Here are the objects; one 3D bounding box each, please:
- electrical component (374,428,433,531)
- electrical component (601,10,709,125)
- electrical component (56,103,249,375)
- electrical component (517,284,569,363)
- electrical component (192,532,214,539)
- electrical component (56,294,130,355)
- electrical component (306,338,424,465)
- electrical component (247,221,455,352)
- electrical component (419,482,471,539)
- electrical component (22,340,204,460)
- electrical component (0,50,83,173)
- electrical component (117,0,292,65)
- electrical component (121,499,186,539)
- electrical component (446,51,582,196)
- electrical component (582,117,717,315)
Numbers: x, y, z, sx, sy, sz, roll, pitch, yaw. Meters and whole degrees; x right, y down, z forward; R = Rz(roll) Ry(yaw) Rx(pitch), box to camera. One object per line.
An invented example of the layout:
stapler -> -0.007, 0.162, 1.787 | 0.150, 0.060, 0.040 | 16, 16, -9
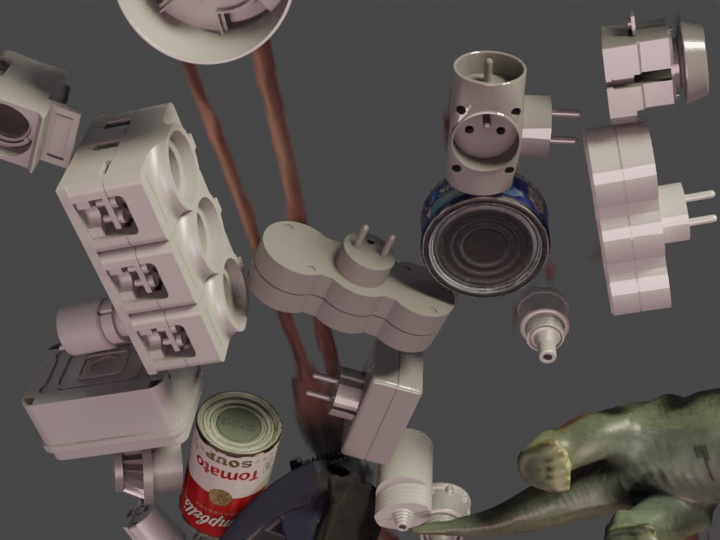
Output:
electrical component -> 0.034, 0.166, 0.831 | 0.043, 0.081, 0.043 | 2, 128, 3
electrical component -> 0.170, -0.118, 0.620 | 0.055, 0.048, 0.066 | -6, 121, 15
electrical component -> -0.125, -0.020, 0.694 | 0.062, 0.089, 0.150 | -9, 126, 12
electrical component -> 0.126, 0.039, 0.736 | 0.035, 0.061, 0.035 | 2, 128, 3
electrical component -> -0.107, 0.262, 0.908 | 0.062, 0.096, 0.061 | -35, 118, 27
electrical component -> -0.181, 0.037, 0.775 | 0.078, 0.040, 0.040 | -11, 126, 13
electrical component -> -0.001, 0.094, 0.799 | 0.076, 0.047, 0.083 | 16, 127, -7
electrical component -> 0.000, 0.000, 0.722 | 0.138, 0.052, 0.073 | 19, 128, -10
electrical component -> 0.066, 0.207, 0.872 | 0.048, 0.062, 0.048 | 2, 128, 3
electrical component -> -0.179, 0.090, 0.792 | 0.113, 0.078, 0.057 | -9, 124, 12
electrical component -> -0.210, -0.099, 0.657 | 0.081, 0.063, 0.042 | 19, 126, -10
electrical component -> -0.082, -0.171, 0.589 | 0.099, 0.064, 0.099 | 3, 128, 3
electrical component -> -0.178, 0.223, 0.921 | 0.040, 0.040, 0.046 | -22, 117, 20
electrical component -> 0.094, -0.087, 0.651 | 0.079, 0.044, 0.077 | 2, 128, 2
electrical component -> 0.187, -0.034, 0.679 | 0.074, 0.052, 0.138 | -9, 127, 12
